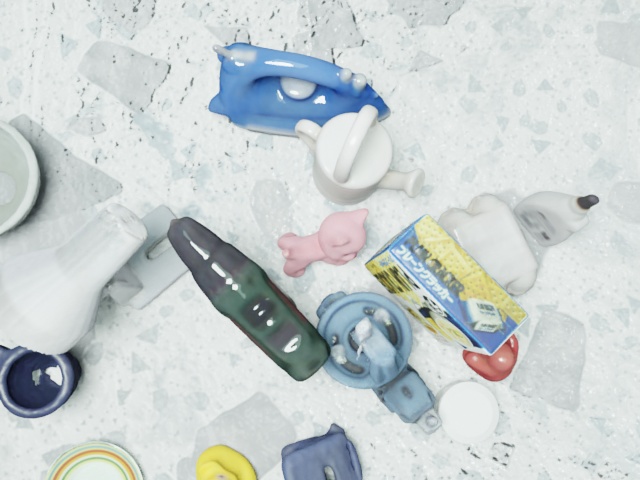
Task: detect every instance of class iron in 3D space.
[{"bbox_3d":[-0.021,-0.213,0.771,0.258,0.141,0.119,7,83,-2],"label":"iron"}]

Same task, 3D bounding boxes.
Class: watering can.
[{"bbox_3d":[0.050,-0.110,0.736,0.173,0.194,0.101,7,83,-2],"label":"watering can"}]

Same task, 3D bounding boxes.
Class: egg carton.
[{"bbox_3d":[0.232,0.015,0.794,0.107,0.069,0.150,-26,85,-6],"label":"egg carton"}]

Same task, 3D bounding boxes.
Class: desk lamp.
[{"bbox_3d":[-0.263,0.033,0.692,0.203,0.213,0.118,-41,86,-7],"label":"desk lamp"}]

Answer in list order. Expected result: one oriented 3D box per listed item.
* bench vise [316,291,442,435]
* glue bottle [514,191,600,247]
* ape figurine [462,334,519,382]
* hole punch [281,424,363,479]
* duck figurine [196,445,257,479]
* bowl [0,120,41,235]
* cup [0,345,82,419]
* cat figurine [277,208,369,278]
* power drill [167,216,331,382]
[{"bbox_3d":[0.085,0.141,0.695,0.207,0.219,0.121,33,83,1],"label":"bench vise"},{"bbox_3d":[0.318,-0.036,0.752,0.037,0.173,0.078,-37,86,-6],"label":"glue bottle"},{"bbox_3d":[0.234,0.154,0.766,0.078,0.092,0.076,-7,83,-4],"label":"ape figurine"},{"bbox_3d":[0.005,0.306,0.735,0.101,0.091,0.109,-16,84,-5],"label":"hole punch"},{"bbox_3d":[-0.122,0.320,0.729,0.077,0.086,0.104,-32,86,-6],"label":"duck figurine"},{"bbox_3d":[-0.447,-0.075,0.765,0.167,0.074,0.167,0,83,-3],"label":"bowl"},{"bbox_3d":[-0.357,0.167,0.730,0.118,0.095,0.092,33,83,1],"label":"cup"},{"bbox_3d":[0.007,0.003,0.759,0.128,0.117,0.067,-17,84,-5],"label":"cat figurine"},{"bbox_3d":[-0.084,0.072,0.700,0.229,0.208,0.076,44,83,3],"label":"power drill"}]
